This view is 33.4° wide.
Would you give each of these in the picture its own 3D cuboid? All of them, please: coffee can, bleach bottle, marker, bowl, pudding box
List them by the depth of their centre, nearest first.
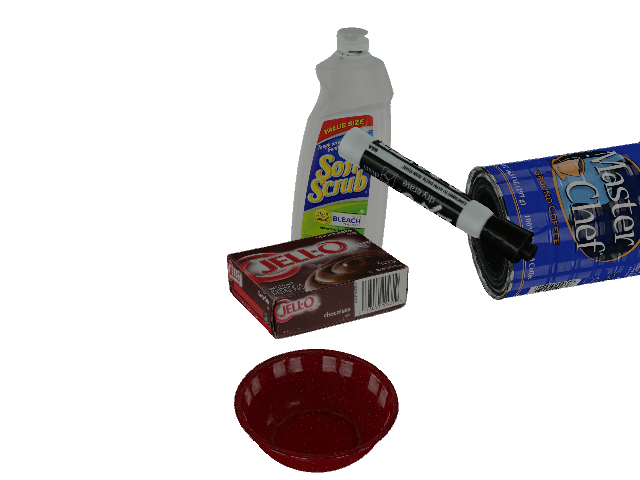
[{"bbox_3d":[0.062,-0.024,0.566,0.121,0.020,0.020,33,14,22],"label":"marker"},{"bbox_3d":[-0.003,0.030,0.808,0.113,0.039,0.090,-10,25,-24],"label":"pudding box"},{"bbox_3d":[0.192,-0.016,0.810,0.140,0.103,0.103,-9,1,-8],"label":"coffee can"},{"bbox_3d":[-0.004,0.178,1.059,0.162,0.055,0.162,0,33,0],"label":"bowl"},{"bbox_3d":[0.019,-0.087,1.067,0.102,0.251,0.068,7,27,10],"label":"bleach bottle"}]
